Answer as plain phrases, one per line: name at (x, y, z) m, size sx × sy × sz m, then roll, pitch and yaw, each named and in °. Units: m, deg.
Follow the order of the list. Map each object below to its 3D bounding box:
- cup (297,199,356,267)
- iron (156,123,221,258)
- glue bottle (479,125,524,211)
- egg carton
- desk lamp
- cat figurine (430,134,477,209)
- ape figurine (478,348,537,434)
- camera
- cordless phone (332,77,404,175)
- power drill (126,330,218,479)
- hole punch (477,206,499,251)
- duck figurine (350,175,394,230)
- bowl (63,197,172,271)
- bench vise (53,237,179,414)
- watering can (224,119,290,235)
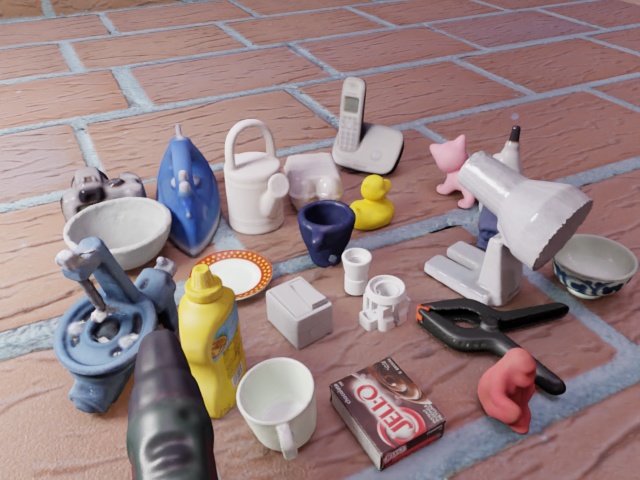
cup at (0.008, 0.003, 0.906) m, size 0.091 × 0.095 × 0.118 m, roll 6°, pitch 35°, yaw 10°
iron at (-0.237, -0.097, 1.015) m, size 0.119 × 0.141 × 0.257 m, roll -9°, pitch 35°, yaw -12°
glue bottle at (0.332, -0.122, 1.016) m, size 0.078 × 0.173 × 0.037 m, roll 7°, pitch 35°, yaw 11°
egg carton at (-0.013, -0.114, 1.100) m, size 0.107 × 0.069 × 0.150 m, roll -6°, pitch 35°, yaw -7°
desk lamp at (0.260, -0.009, 0.816) m, size 0.118 × 0.214 × 0.202 m, roll -28°, pitch 43°, yaw -33°
cat figurine at (0.267, -0.139, 1.091) m, size 0.067 × 0.118 × 0.127 m, roll -21°, pitch 39°, yaw -27°
ape figurine at (0.226, 0.166, 0.668) m, size 0.078 × 0.092 × 0.075 m, roll -24°, pitch 40°, yaw -30°
camera at (-0.397, -0.091, 1.043) m, size 0.143 × 0.101 × 0.136 m, roll -15°, pitch 37°, yaw -20°
cordless phone at (0.100, -0.232, 1.170) m, size 0.147 × 0.185 × 0.094 m, roll 15°, pitch 37°, yaw 21°
power drill at (-0.117, 0.221, 0.488) m, size 0.076 × 0.209 × 0.229 m, roll -11°, pitch 36°, yaw -15°
hole punch at (0.323, -0.034, 0.960) m, size 0.108 × 0.091 × 0.101 m, roll 12°, pitch 36°, yaw 17°
duck figurine at (0.091, -0.073, 1.025) m, size 0.105 × 0.086 × 0.077 m, roll -28°, pitch 43°, yaw -34°
bowl at (-0.320, 0.001, 0.930) m, size 0.167 × 0.075 × 0.167 m, roll 0°, pitch 34°, yaw 0°
bench vise at (-0.254, 0.070, 0.700) m, size 0.121 × 0.220 × 0.207 m, roll 0°, pitch 34°, yaw 1°
watering can at (-0.110, -0.113, 0.989) m, size 0.172 × 0.194 × 0.101 m, roll 20°, pitch 39°, yaw 27°
